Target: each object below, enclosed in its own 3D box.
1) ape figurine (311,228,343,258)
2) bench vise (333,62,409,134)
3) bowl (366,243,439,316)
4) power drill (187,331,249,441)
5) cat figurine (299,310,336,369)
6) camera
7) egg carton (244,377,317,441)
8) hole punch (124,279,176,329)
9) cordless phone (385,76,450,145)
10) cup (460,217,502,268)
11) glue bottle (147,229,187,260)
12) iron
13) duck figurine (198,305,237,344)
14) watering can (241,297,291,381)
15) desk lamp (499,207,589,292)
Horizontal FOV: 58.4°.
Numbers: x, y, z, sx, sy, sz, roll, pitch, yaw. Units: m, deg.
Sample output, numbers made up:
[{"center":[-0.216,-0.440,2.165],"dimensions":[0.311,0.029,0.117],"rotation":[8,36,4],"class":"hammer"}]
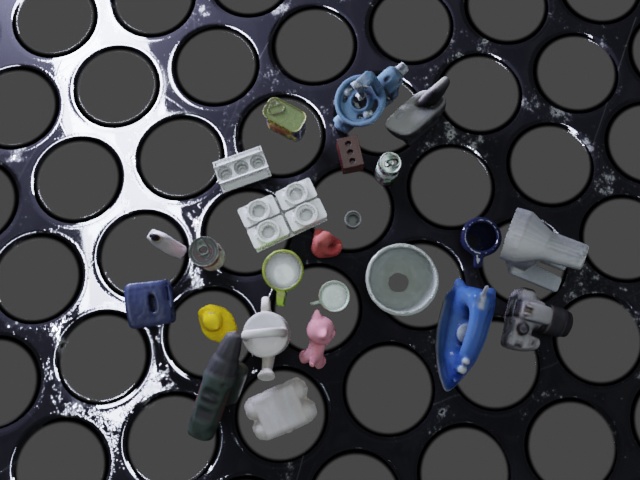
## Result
[{"center":[0.012,0.005,1.334],"dimensions":[0.076,0.092,0.078],"rotation":[-31,82,-5],"class":"ape figurine"},{"center":[0.113,-0.359,1.329],"dimensions":[0.121,0.220,0.207],"rotation":[32,82,5],"class":"bench vise"},{"center":[0.186,0.095,1.330],"dimensions":[0.167,0.075,0.167],"rotation":[0,81,0],"class":"bowl"},{"center":[-0.210,0.304,1.225],"dimensions":[0.075,0.208,0.230],"rotation":[18,81,3],"class":"power drill"},{"center":[-0.004,0.225,1.285],"dimensions":[0.067,0.118,0.128],"rotation":[16,81,2],"class":"cat figurine"},{"center":[0.498,0.191,1.304],"dimensions":[0.136,0.101,0.143],"rotation":[15,81,2],"class":"camera"},{"center":[-0.087,0.380,1.284],"dimensions":[0.150,0.069,0.107],"rotation":[-25,82,-4],"class":"egg carton"},{"center":[-0.386,0.145,1.308],"dimensions":[0.101,0.091,0.109],"rotation":[-11,81,-2],"class":"hole punch"},{"center":[0.233,-0.311,1.340],"dimensions":[0.094,0.185,0.148],"rotation":[44,83,6],"class":"cordless phone"},{"center":[0.364,0.012,1.335],"dimensions":[0.091,0.095,0.118],"rotation":[8,81,1],"class":"cup"},{"center":[-0.355,0.003,1.290],"dimensions":[0.078,0.173,0.037],"rotation":[30,82,5],"class":"glue bottle"},{"center":[0.328,0.217,1.278],"dimensions":[0.118,0.141,0.258],"rotation":[15,81,2],"class":"iron"},{"center":[-0.238,0.191,1.305],"dimensions":[0.077,0.086,0.104],"rotation":[-44,84,-7],"class":"duck figurine"},{"center":[-0.115,0.214,1.247],"dimensions":[0.101,0.194,0.173],"rotation":[-24,82,-4],"class":"watering can"},{"center":[0.486,0.023,1.274],"dimensions":[0.203,0.213,0.118],"rotation":[22,81,3],"class":"desk lamp"}]
